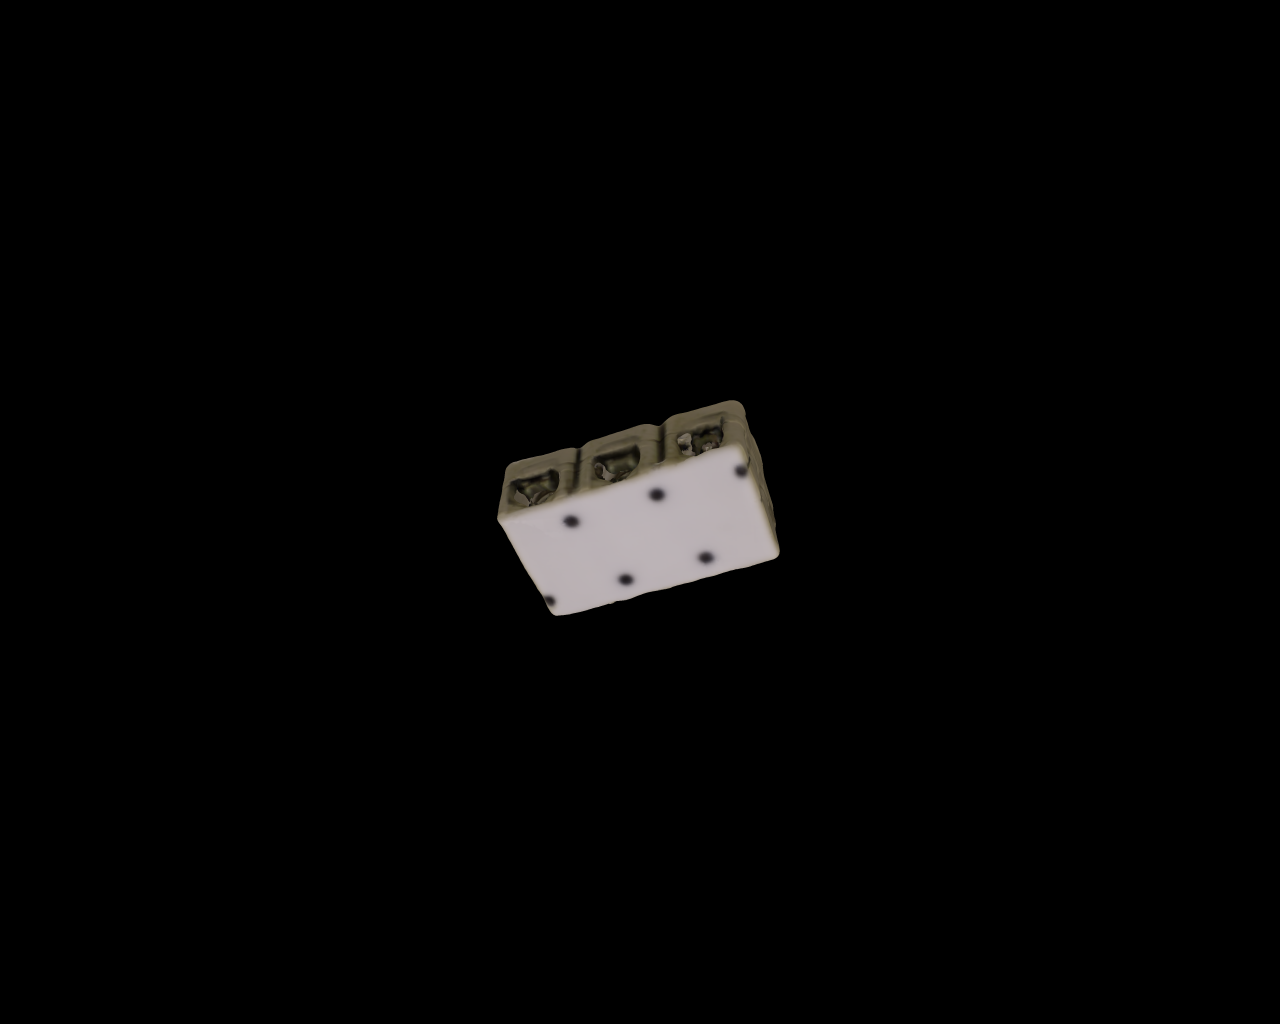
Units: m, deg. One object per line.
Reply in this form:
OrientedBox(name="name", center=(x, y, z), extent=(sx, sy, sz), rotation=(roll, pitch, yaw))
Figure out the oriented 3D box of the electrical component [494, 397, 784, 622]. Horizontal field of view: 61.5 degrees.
OrientedBox(name="electrical component", center=(0.001, -0.003, 0.650), extent=(0.150, 0.089, 0.062), rotation=(-15, 36, 11))
